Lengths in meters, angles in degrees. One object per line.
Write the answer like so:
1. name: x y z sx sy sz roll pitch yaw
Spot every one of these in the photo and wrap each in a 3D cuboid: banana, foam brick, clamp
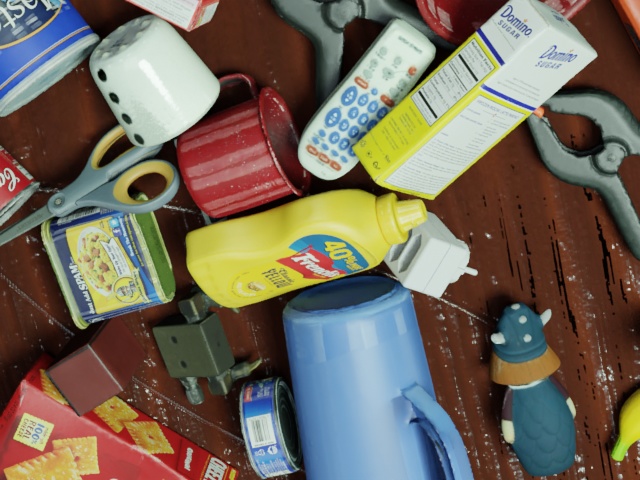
1. banana: 0.340 0.137 0.907 0.198 0.037 0.069 -13 124 12
2. foam brick: -0.196 0.108 0.938 0.053 0.078 0.051 -32 102 16
3. clamp: 0.031 -0.183 0.841 0.165 0.036 0.210 -24 107 12
4. clamp: 0.232 -0.058 0.855 0.171 0.039 0.120 25 103 5

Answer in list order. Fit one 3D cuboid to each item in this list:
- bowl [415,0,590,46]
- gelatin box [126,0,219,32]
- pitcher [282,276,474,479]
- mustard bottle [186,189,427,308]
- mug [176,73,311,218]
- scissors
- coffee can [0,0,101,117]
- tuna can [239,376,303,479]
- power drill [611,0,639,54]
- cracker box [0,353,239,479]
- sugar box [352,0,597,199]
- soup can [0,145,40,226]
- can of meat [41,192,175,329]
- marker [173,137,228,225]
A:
1. bowl: 0.137 -0.221 0.786 0.162 0.055 0.162 -11 137 -11
2. gelatin box: -0.129 -0.198 0.837 0.089 0.073 0.030 26 108 -2
3. pitcher: 0.050 0.160 0.894 0.149 0.145 0.243 -9 103 8
4. mustard bottle: -0.006 0.001 0.866 0.192 0.058 0.096 -16 148 18
5. mug: -0.066 -0.078 0.865 0.082 0.093 0.117 -18 79 17
6. scissors: -0.197 -0.023 0.879 0.201 0.016 0.096 -44 63 -7
7. coffee can: -0.257 -0.183 0.841 0.103 0.102 0.140 -35 100 15
8. tuna can: -0.042 0.163 0.931 0.034 0.086 0.086 -13 105 9
9. power drill: 0.314 -0.206 0.790 0.188 0.057 0.184 -28 102 14
10. cracker box: -0.209 0.231 0.980 0.213 0.072 0.164 33 108 -5
11. sugar box: 0.117 -0.106 0.813 0.176 0.093 0.048 -44 62 23
12. soup can: -0.298 -0.060 0.903 0.069 0.068 0.102 -42 97 16
13. can of meat: -0.179 0.016 0.918 0.084 0.057 0.102 -15 104 10
14. marker: -0.105 -0.058 0.905 0.020 0.020 0.121 -18 104 12
